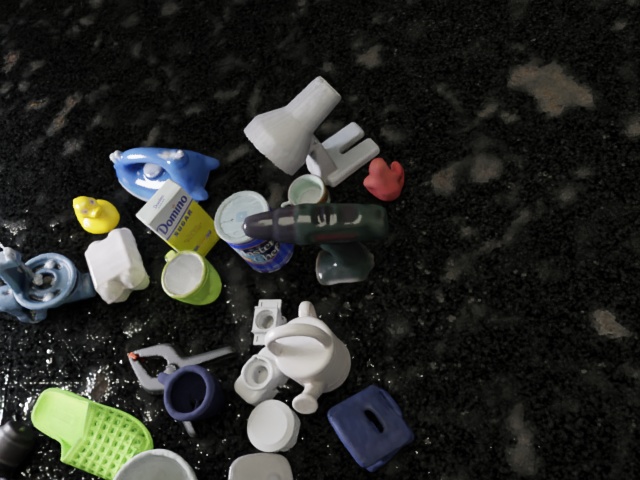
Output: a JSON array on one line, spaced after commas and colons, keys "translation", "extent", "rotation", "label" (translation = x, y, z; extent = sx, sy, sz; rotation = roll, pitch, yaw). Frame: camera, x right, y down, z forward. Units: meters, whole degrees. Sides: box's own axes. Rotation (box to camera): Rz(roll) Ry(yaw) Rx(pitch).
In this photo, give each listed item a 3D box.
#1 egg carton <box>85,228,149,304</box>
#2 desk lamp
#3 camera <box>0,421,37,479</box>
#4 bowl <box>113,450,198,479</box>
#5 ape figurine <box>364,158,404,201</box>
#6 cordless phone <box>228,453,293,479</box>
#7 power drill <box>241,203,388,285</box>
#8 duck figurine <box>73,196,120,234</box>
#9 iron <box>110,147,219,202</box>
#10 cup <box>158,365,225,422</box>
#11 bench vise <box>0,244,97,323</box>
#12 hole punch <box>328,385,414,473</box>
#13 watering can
[{"translation": [-0.410, 0.051, 1.160], "extent": [0.107, 0.069, 0.150], "rotation": [-32, 59, 1], "label": "egg carton"}, {"translation": [-0.015, -0.193, 1.069], "extent": [0.203, 0.214, 0.117], "rotation": [-37, 59, -2], "label": "desk lamp"}, {"translation": [-0.572, 0.404, 1.019], "extent": [0.142, 0.101, 0.137], "rotation": [29, 76, 28], "label": "camera"}, {"translation": [-0.255, 0.428, 0.920], "extent": [0.167, 0.075, 0.167], "rotation": [-7, 63, 15], "label": "bowl"}, {"translation": [0.116, -0.119, 1.061], "extent": [0.077, 0.092, 0.076], "rotation": [-13, 61, 12], "label": "ape figurine"}, {"translation": [-0.102, 0.383, 0.828], "extent": [0.094, 0.185, 0.147], "rotation": [-19, 60, 9], "label": "cordless phone"}, {"translation": [0.009, 0.003, 0.967], "extent": [0.229, 0.209, 0.075], "rotation": [-9, 62, 14], "label": "power drill"}, {"translation": [-0.497, -0.064, 1.236], "extent": [0.104, 0.086, 0.077], "rotation": [19, 72, 25], "label": "duck figurine"}, {"translation": [-0.351, -0.150, 1.199], "extent": [0.257, 0.142, 0.119], "rotation": [5, 66, 20], "label": "iron"}, {"translation": [-0.214, 0.263, 0.977], "extent": [0.117, 0.095, 0.092], "rotation": [18, 72, 25], "label": "cup"}, {"translation": [-0.573, 0.093, 1.104], "extent": [0.207, 0.220, 0.121], "rotation": [-33, 59, 0], "label": "bench vise"}, {"translation": [0.078, 0.282, 0.875], "extent": [0.101, 0.091, 0.108], "rotation": [-38, 59, -3], "label": "hole punch"}, {"translation": [-0.019, 0.179, 0.897], "extent": [0.101, 0.194, 0.172], "rotation": [-29, 59, 3], "label": "watering can"}]
